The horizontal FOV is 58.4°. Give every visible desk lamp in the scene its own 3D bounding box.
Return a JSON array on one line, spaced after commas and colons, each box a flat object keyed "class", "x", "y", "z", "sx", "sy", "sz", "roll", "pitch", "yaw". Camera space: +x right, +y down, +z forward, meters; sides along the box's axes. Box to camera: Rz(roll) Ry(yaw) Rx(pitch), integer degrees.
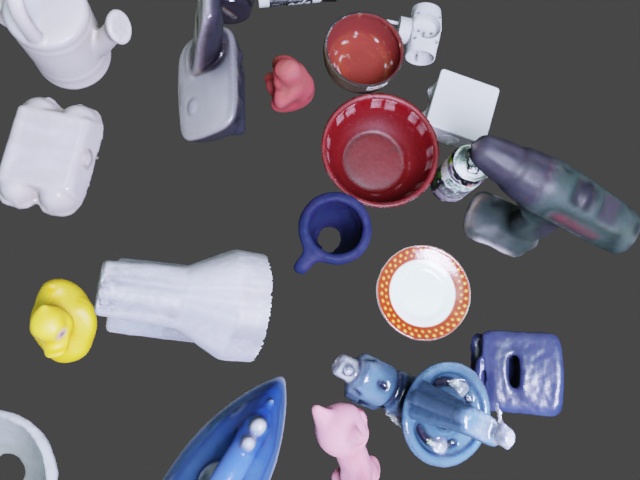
[{"class": "desk lamp", "x": -0.157, "y": 0.070, "z": 0.649, "sx": 0.203, "sy": 0.213, "sz": 0.118, "roll": 6, "pitch": 79, "yaw": -5}]

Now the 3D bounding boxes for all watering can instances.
[{"class": "watering can", "x": -0.323, "y": -0.274, "z": 0.703, "sx": 0.173, "sy": 0.194, "sz": 0.101, "roll": -10, "pitch": 81, "yaw": -8}]

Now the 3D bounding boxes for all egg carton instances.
[{"class": "egg carton", "x": -0.342, "y": -0.107, "z": 0.734, "sx": 0.107, "sy": 0.069, "sz": 0.150, "roll": 10, "pitch": 79, "yaw": -4}]

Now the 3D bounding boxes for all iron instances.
[{"class": "iron", "x": -0.111, "y": 0.272, "z": 0.654, "sx": 0.118, "sy": 0.141, "sz": 0.258, "roll": 32, "pitch": 78, "yaw": 0}]

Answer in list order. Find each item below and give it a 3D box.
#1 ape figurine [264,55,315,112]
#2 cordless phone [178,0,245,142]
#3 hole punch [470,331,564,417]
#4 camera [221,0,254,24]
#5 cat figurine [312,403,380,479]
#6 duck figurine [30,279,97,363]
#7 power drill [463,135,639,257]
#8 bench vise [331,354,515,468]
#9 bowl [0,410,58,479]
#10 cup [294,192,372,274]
[{"class": "ape figurine", "x": -0.043, "y": -0.217, "z": 0.777, "sx": 0.076, "sy": 0.092, "sz": 0.078, "roll": 21, "pitch": 78, "yaw": -2}, {"class": "cordless phone", "x": -0.141, "y": -0.214, "z": 0.717, "sx": 0.094, "sy": 0.185, "sz": 0.147, "roll": -5, "pitch": 80, "yaw": -7}, {"class": "hole punch", "x": 0.251, "y": 0.173, "z": 0.740, "sx": 0.101, "sy": 0.091, "sz": 0.109, "roll": 4, "pitch": 79, "yaw": -6}, {"class": "camera", "x": -0.144, "y": -0.380, "z": 0.790, "sx": 0.143, "sy": 0.100, "sz": 0.137, "roll": -2, "pitch": 80, "yaw": -7}, {"class": "cat figurine", "x": 0.035, "y": 0.247, "z": 0.688, "sx": 0.067, "sy": 0.117, "sz": 0.128, "roll": -23, "pitch": 83, "yaw": -10}, {"class": "duck figurine", "x": -0.319, "y": 0.096, "z": 0.691, "sx": 0.077, "sy": 0.086, "sz": 0.104, "roll": -11, "pitch": 81, "yaw": -8}, {"class": "power drill", "x": 0.262, "y": -0.042, "z": 0.720, "sx": 0.229, "sy": 0.208, "sz": 0.076, "roll": 22, "pitch": 78, "yaw": -2}, {"class": "bench vise", "x": 0.115, "y": 0.197, "z": 0.654, "sx": 0.207, "sy": 0.219, "sz": 0.121, "roll": 7, "pitch": 79, "yaw": -5}, {"class": "bowl", "x": -0.378, "y": 0.277, "z": 0.657, "sx": 0.167, "sy": 0.074, "sz": 0.167, "roll": 1, "pitch": 80, "yaw": -6}, {"class": "cup", "x": 0.007, "y": 0.003, "z": 0.741, "sx": 0.091, "sy": 0.095, "sz": 0.118, "roll": 40, "pitch": 78, "yaw": 2}]
